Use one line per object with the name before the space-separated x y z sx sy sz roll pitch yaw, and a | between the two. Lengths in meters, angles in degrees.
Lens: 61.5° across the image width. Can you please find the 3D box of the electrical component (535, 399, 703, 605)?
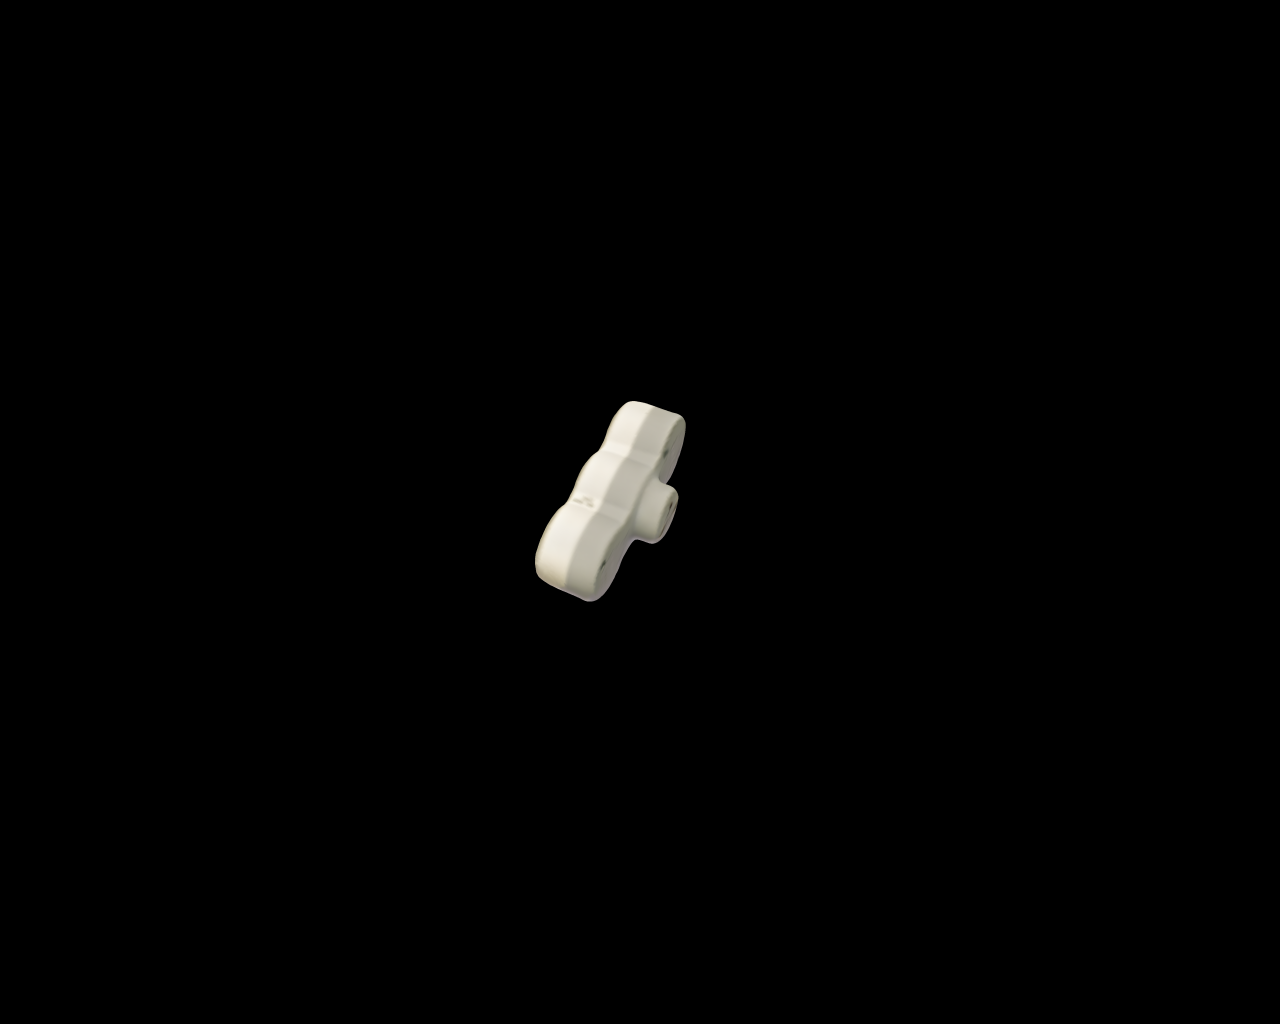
electrical component | 0.001 -0.003 0.650 0.074 0.138 0.052 21 -32 14
